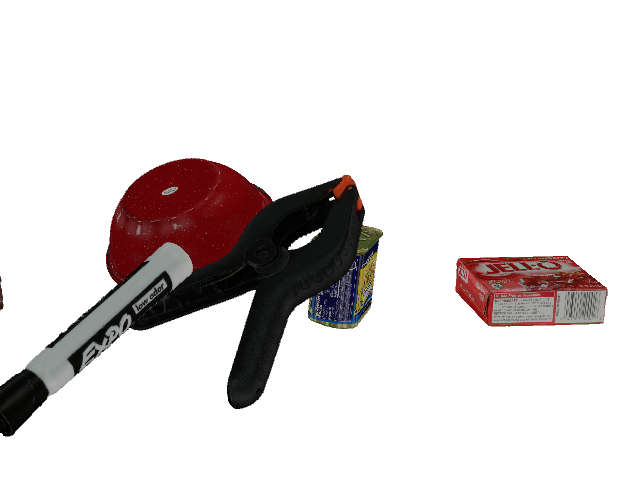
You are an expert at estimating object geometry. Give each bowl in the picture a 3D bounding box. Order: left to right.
[{"bbox_3d":[-0.125,-0.025,0.949,0.162,0.055,0.162,-12,37,9],"label":"bowl"}]

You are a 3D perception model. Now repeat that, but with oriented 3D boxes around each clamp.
[{"bbox_3d":[-0.029,0.028,0.665,0.120,0.171,0.039,43,-15,35],"label":"clamp"}]

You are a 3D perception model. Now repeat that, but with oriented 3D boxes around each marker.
[{"bbox_3d":[-0.100,0.041,0.462,0.020,0.020,0.121,0,33,42],"label":"marker"}]

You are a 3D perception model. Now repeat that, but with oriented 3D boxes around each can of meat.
[{"bbox_3d":[0.024,0.035,1.083,0.057,0.084,0.102,9,15,14],"label":"can of meat"}]

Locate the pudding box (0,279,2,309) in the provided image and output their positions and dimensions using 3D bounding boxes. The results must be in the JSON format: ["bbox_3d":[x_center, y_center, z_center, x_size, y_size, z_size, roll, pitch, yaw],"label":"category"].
[{"bbox_3d":[-0.337,0.050,0.887,0.114,0.039,0.089,10,26,20],"label":"pudding box"}]

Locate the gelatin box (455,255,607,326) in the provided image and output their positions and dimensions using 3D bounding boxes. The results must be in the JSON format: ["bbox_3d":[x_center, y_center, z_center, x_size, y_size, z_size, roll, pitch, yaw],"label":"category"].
[{"bbox_3d":[0.149,0.035,0.767,0.089,0.030,0.073,0,17,-10],"label":"gelatin box"}]
